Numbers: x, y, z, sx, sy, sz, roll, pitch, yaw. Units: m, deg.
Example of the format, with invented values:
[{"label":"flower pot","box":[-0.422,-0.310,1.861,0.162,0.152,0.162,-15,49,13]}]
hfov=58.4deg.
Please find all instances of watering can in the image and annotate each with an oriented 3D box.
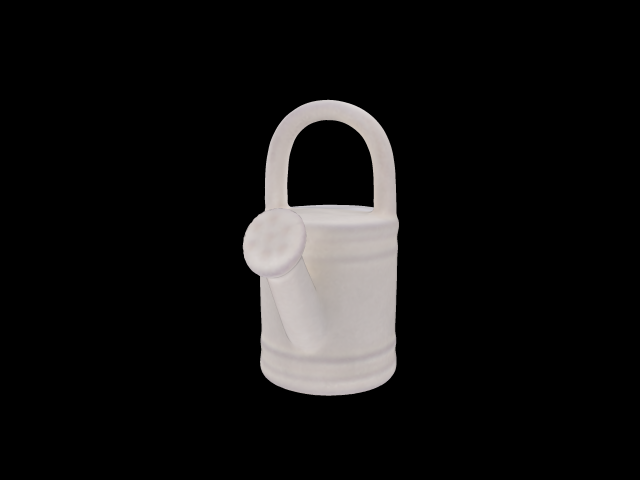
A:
[{"label":"watering can","box":[0.006,0.002,0.399,0.101,0.194,0.173,0,11,0]}]
